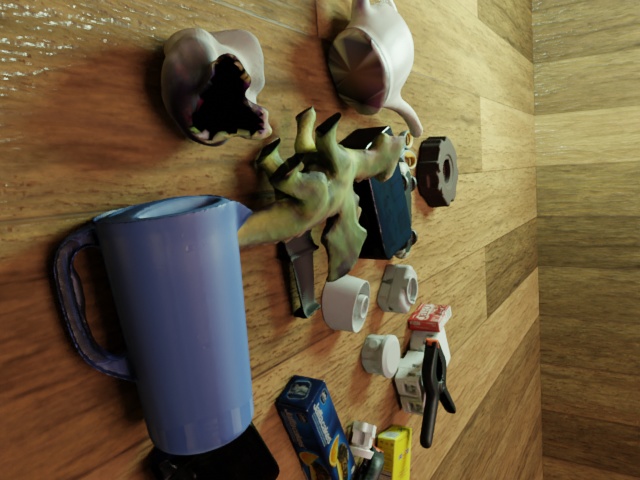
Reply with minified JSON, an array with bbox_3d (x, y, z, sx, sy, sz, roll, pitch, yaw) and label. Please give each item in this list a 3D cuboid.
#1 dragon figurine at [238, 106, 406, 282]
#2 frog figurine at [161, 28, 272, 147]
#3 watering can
[{"bbox_3d":[0.002,-0.037,0.735,0.417,0.122,0.238,-53,128,-27],"label":"dragon figurine"},{"bbox_3d":[-0.122,-0.190,0.598,0.135,0.121,0.163,37,23,-43],"label":"frog figurine"},{"bbox_3d":[0.120,-0.301,0.949,0.229,0.104,0.341,-54,132,-41],"label":"watering can"}]
